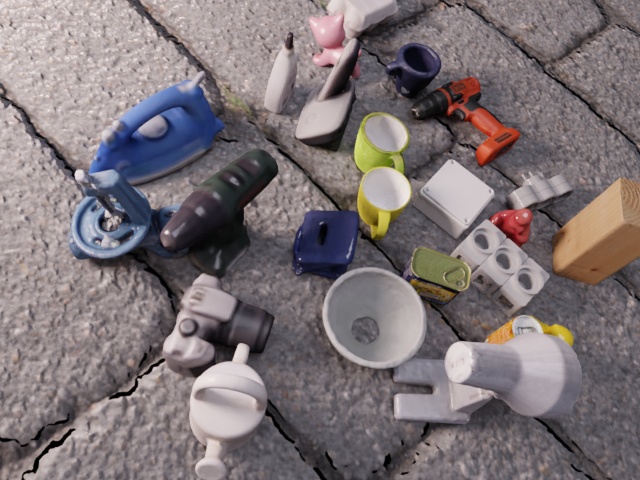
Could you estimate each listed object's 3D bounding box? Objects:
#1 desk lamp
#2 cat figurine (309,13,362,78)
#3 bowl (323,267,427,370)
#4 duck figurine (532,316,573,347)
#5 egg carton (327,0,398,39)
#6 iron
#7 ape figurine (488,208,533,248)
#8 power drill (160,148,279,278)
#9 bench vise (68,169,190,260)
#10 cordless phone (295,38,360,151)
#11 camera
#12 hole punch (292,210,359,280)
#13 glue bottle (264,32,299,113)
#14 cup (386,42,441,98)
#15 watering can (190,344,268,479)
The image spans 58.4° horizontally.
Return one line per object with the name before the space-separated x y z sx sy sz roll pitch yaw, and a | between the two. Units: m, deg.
desk lamp | 0.233 0.203 0.830 0.203 0.213 0.118 5 62 -10
cat figurine | 0.034 -0.397 1.154 0.127 0.117 0.067 44 62 11
bowl | 0.080 0.132 0.912 0.167 0.074 0.167 5 62 -10
duck figurine | 0.382 0.167 0.957 0.078 0.086 0.104 -28 72 -24
egg carton | 0.093 -0.508 1.254 0.150 0.069 0.107 -37 76 -26
iron | -0.285 -0.185 0.956 0.259 0.141 0.118 -38 76 -27
ape figurine | 0.355 -0.028 1.049 0.076 0.092 0.077 -30 73 -25
power drill | -0.151 -0.028 0.866 0.075 0.208 0.230 34 61 6
bench vise | -0.273 -0.050 0.843 0.208 0.219 0.121 -23 70 -23
cordless phone | 0.022 -0.266 1.044 0.094 0.185 0.147 16 60 -4
camera | -0.144 0.131 0.846 0.137 0.100 0.143 19 60 -2
hole punch | 0.009 0.003 0.954 0.101 0.091 0.108 14 61 -5
glue bottle | -0.065 -0.315 1.057 0.037 0.173 0.078 27 60 2
cup | 0.178 -0.335 1.168 0.118 0.095 0.091 -16 67 -20
watering can | -0.119 0.220 0.751 0.101 0.194 0.173 -5 64 -15
